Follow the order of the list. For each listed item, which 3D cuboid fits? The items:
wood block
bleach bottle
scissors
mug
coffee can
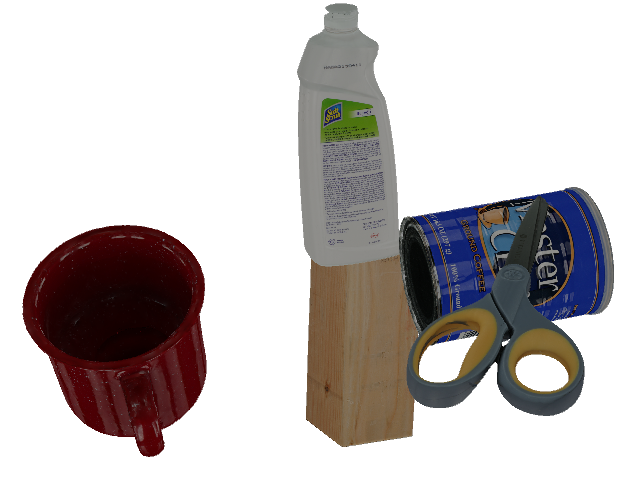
[{"bbox_3d":[0.044,0.102,1.137,0.090,0.206,0.091,-4,13,-27],"label":"wood block"},{"bbox_3d":[0.029,-0.101,1.022,0.102,0.251,0.068,-10,29,-15],"label":"bleach bottle"},{"bbox_3d":[0.119,0.033,0.581,0.096,0.016,0.201,19,39,30],"label":"scissors"},{"bbox_3d":[-0.101,0.061,0.568,0.093,0.117,0.081,-16,-38,-12],"label":"mug"},{"bbox_3d":[0.143,0.020,0.838,0.140,0.103,0.103,-10,1,-8],"label":"coffee can"}]
